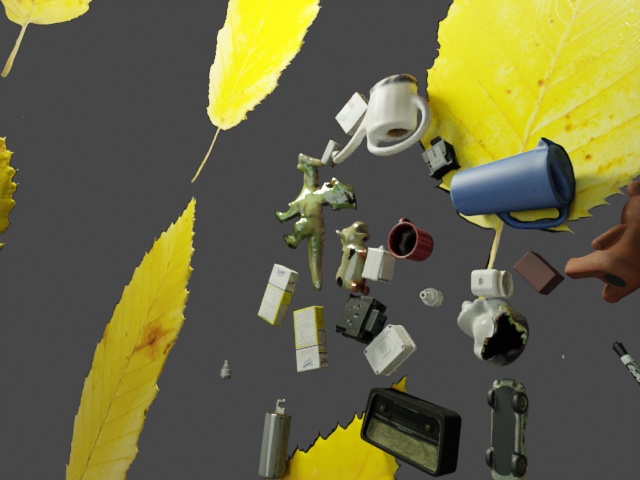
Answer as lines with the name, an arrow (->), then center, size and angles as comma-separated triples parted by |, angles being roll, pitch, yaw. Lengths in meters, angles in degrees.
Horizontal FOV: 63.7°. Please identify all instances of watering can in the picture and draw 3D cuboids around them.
watering can -> 0.169, -0.339, 1.464 | 0.346, 0.103, 0.227 | -8, 70, 44

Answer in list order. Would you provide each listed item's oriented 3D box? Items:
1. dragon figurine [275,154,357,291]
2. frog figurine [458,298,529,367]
dragon figurine -> 0.005, -0.078, 1.556 | 0.240, 0.122, 0.417 | -35, 66, 24
frog figurine -> 0.364, 0.192, 1.104 | 0.159, 0.122, 0.137 | -178, 94, -83
